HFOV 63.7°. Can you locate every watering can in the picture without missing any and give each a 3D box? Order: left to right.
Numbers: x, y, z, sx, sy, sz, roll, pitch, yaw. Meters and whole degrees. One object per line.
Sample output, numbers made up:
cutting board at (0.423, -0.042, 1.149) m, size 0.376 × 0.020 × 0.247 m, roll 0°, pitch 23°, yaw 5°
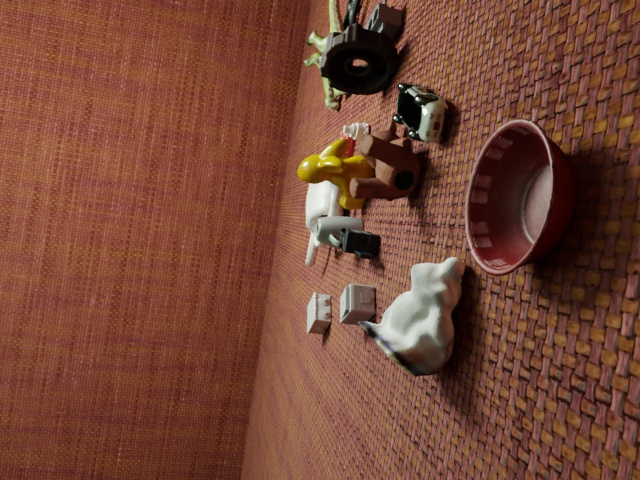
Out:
watering can at (0.004, -0.074, 1.464) m, size 0.341 × 0.104 × 0.229 m, roll 118°, pitch 159°, yaw -60°

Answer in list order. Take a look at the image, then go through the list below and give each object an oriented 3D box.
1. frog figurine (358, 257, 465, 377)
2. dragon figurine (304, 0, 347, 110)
frog figurine at (0.148, 0.099, 0.704) m, size 0.160 × 0.122 × 0.137 m, roll -46°, pitch 2°, yaw -2°
dragon figurine at (0.057, -0.558, 1.588) m, size 0.402 × 0.123 × 0.246 m, roll 107°, pitch 141°, yaw -62°
